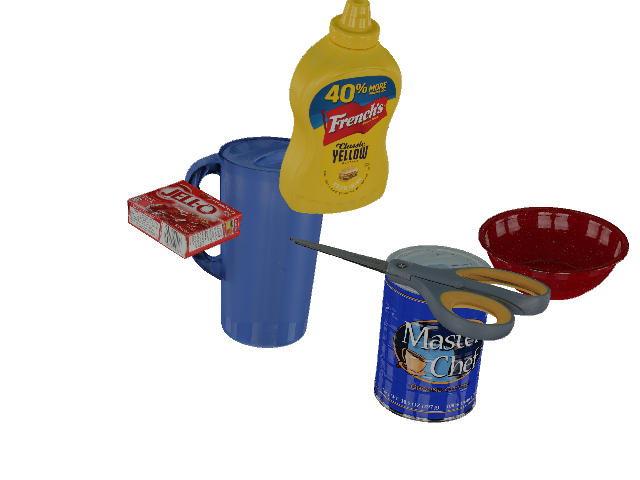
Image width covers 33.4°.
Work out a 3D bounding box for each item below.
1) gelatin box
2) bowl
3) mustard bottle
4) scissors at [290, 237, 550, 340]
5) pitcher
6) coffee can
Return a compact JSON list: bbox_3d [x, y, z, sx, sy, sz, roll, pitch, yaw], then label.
[{"bbox_3d":[-0.133,-0.023,1.041,0.089,0.030,0.073,30,37,33],"label":"gelatin box"},{"bbox_3d":[0.253,0.020,1.175,0.162,0.055,0.162,-1,27,0],"label":"bowl"},{"bbox_3d":[0.020,-0.115,0.905,0.096,0.192,0.058,-9,40,-20],"label":"mustard bottle"},{"bbox_3d":[0.061,0.032,0.762,0.202,0.016,0.096,9,26,14],"label":"scissors"},{"bbox_3d":[-0.073,0.003,1.293,0.149,0.243,0.144,17,25,27],"label":"pitcher"},{"bbox_3d":[0.108,0.089,1.031,0.103,0.140,0.103,3,24,-2],"label":"coffee can"}]
